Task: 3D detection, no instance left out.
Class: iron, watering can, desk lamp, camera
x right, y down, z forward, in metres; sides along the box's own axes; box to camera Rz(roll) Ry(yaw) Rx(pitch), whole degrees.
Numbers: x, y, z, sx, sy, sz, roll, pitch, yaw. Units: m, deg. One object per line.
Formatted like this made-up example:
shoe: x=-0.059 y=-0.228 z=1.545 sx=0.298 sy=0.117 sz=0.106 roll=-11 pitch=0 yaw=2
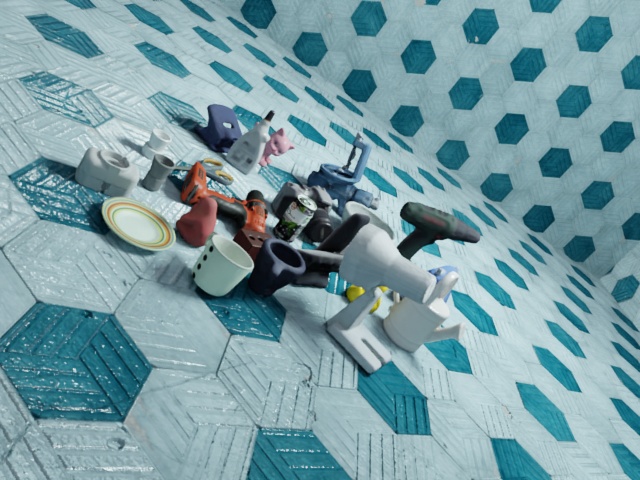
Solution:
iron: x=0.301 y=0.113 z=1.467 sx=0.118 sy=0.141 sz=0.259 roll=47 pitch=24 yaw=20
watering can: x=0.238 y=0.148 z=1.237 sx=0.173 sy=0.194 sz=0.101 roll=39 pitch=22 yaw=2
desk lamp: x=0.107 y=0.105 z=1.096 sx=0.203 sy=0.213 sz=0.118 roll=45 pitch=23 yaw=16
camera: x=-0.023 y=-0.068 z=1.378 sx=0.144 sy=0.100 sz=0.136 roll=21 pitch=28 yaw=-35

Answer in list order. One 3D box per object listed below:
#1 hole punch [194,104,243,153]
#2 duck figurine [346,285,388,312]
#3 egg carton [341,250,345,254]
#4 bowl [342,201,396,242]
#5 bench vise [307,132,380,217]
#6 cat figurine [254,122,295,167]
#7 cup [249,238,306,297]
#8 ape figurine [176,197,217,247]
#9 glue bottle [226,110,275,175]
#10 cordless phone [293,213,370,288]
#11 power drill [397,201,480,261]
hole punch: x=-0.246 y=-0.284 z=1.466 sx=0.101 sy=0.091 sz=0.109 roll=46 pitch=24 yaw=19
duck figurine: x=0.115 y=0.107 z=1.271 sx=0.105 sy=0.086 sz=0.077 roll=10 pitch=36 yaw=-49
egg carton: x=0.084 y=0.042 z=1.370 sx=0.150 sy=0.069 sz=0.107 roll=38 pitch=22 yaw=-2
bowl: x=0.118 y=-0.024 z=1.540 sx=0.168 sy=0.074 sz=0.167 roll=32 pitch=23 yaw=-15
bench vise: x=0.098 y=-0.183 z=1.622 sx=0.208 sy=0.219 sz=0.121 roll=32 pitch=23 yaw=-14
cat figurine: x=-0.138 y=-0.267 z=1.562 sx=0.128 sy=0.117 sz=0.067 roll=39 pitch=22 yaw=2
cup: x=-0.089 y=0.063 z=1.036 sx=0.092 sy=0.095 sz=0.118 roll=36 pitch=22 yaw=-6
ape figurine: x=-0.217 y=-0.040 z=1.043 sx=0.078 sy=0.092 sz=0.076 roll=12 pitch=34 yaw=-47
glue bottle: x=-0.161 y=-0.250 z=1.421 sx=0.078 sy=0.173 sz=0.037 roll=36 pitch=22 yaw=-4
cordless phone: x=0.011 y=0.004 z=1.180 sx=0.148 sy=0.185 sz=0.094 roll=5 pitch=39 yaw=-53
power drill: x=0.294 y=0.003 z=1.578 sx=0.230 sy=0.208 sz=0.075 roll=32 pitch=23 yaw=-14
